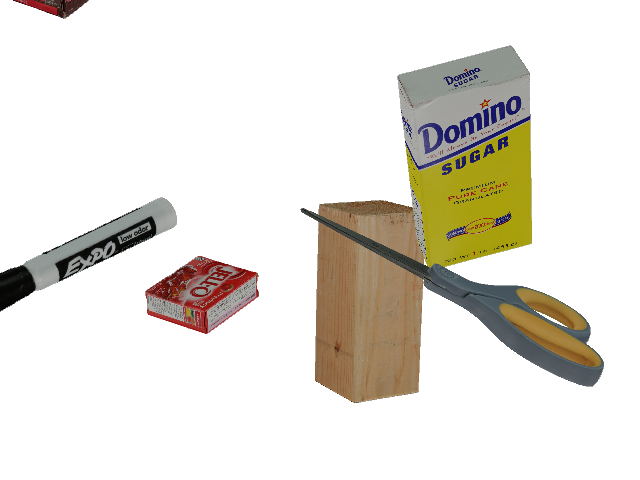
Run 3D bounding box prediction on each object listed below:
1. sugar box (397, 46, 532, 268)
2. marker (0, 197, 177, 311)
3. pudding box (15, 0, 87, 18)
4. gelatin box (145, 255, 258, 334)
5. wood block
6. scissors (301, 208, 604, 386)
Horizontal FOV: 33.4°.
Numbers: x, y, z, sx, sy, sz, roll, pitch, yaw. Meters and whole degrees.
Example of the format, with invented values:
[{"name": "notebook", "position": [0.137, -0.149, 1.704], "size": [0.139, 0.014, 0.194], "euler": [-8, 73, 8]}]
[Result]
[{"name": "sugar box", "position": [0.117, -0.060, 0.839], "size": [0.093, 0.048, 0.176], "euler": [-16, -44, -3]}, {"name": "marker", "position": [-0.131, 0.007, 0.582], "size": [0.120, 0.020, 0.020], "euler": [-29, 17, -34]}, {"name": "pudding box", "position": [-0.203, -0.215, 0.799], "size": [0.090, 0.039, 0.113], "euler": [21, 38, 7]}, {"name": "gelatin box", "position": [-0.114, 0.051, 1.035], "size": [0.073, 0.030, 0.089], "euler": [15, 31, 29]}, {"name": "wood block", "position": [0.054, 0.064, 1.192], "size": [0.090, 0.206, 0.091], "euler": [-5, 13, -30]}, {"name": "scissors", "position": [0.089, 0.025, 0.665], "size": [0.202, 0.016, 0.096], "euler": [33, 23, 18]}]
